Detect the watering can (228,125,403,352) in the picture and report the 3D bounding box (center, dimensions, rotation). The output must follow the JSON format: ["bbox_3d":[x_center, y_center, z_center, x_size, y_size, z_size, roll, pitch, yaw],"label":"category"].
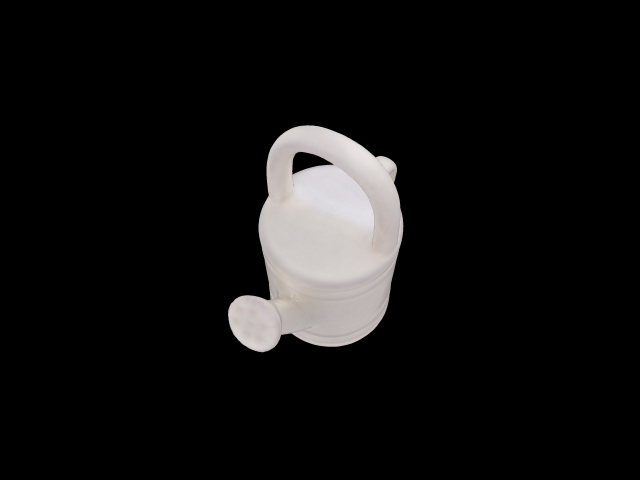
[{"bbox_3d":[0.006,0.002,0.399,0.101,0.194,0.173,10,60,6],"label":"watering can"}]
